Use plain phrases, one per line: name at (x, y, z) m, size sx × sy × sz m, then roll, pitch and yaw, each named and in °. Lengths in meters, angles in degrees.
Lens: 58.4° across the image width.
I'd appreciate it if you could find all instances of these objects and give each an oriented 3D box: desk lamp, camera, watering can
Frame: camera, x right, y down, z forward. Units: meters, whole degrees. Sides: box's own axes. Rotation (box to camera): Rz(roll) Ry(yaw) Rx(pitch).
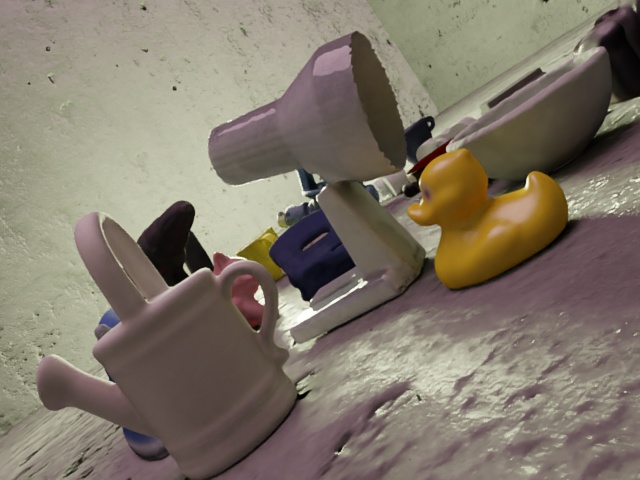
desk lamp at (0.008, -0.045, 0.517) m, size 0.203 × 0.213 × 0.118 m, roll -32°, pitch 7°, yaw 26°
camera at (0.345, -0.221, 0.576) m, size 0.143 × 0.101 × 0.137 m, roll -34°, pitch 6°, yaw 8°
watering can at (-0.117, 0.068, 0.410) m, size 0.173 × 0.194 × 0.100 m, roll -38°, pitch 6°, yaw -22°

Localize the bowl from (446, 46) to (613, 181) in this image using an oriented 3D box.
bowl at (0.210, -0.106, 0.551) m, size 0.167 × 0.075 × 0.167 m, roll -35°, pitch 6°, yaw 4°

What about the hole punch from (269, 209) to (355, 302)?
hole punch at (0.006, 0.013, 0.668) m, size 0.109 × 0.091 × 0.101 m, roll -36°, pitch 6°, yaw -11°

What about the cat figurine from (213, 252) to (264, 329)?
cat figurine at (-0.121, 0.074, 0.769) m, size 0.067 × 0.118 × 0.128 m, roll -30°, pitch 8°, yaw 40°

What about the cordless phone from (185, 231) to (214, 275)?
cordless phone at (-0.230, 0.076, 1.061) m, size 0.094 × 0.185 × 0.148 m, roll -33°, pitch 6°, yaw 23°

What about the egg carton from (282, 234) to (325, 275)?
egg carton at (0.008, 0.003, 0.856) m, size 0.150 × 0.069 × 0.107 m, roll -32°, pitch 7°, yaw 33°

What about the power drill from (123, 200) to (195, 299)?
power drill at (-0.211, 0.069, 0.885) m, size 0.229 × 0.208 × 0.076 m, roll -31°, pitch 7°, yaw 37°

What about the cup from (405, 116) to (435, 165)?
cup at (0.218, -0.205, 1.224) m, size 0.118 × 0.095 × 0.091 m, roll -38°, pitch 6°, yaw -22°

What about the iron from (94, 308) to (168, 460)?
iron at (-0.191, 0.128, 0.613) m, size 0.119 × 0.141 × 0.258 m, roll -36°, pitch 6°, yaw -8°

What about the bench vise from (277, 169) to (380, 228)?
bench vise at (-0.018, -0.104, 1.130) m, size 0.207 × 0.220 × 0.121 m, roll -34°, pitch 6°, yaw 7°

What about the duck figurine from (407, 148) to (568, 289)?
duck figurine at (0.110, -0.025, 0.400) m, size 0.104 × 0.086 × 0.078 m, roll -31°, pitch 7°, yaw 33°
